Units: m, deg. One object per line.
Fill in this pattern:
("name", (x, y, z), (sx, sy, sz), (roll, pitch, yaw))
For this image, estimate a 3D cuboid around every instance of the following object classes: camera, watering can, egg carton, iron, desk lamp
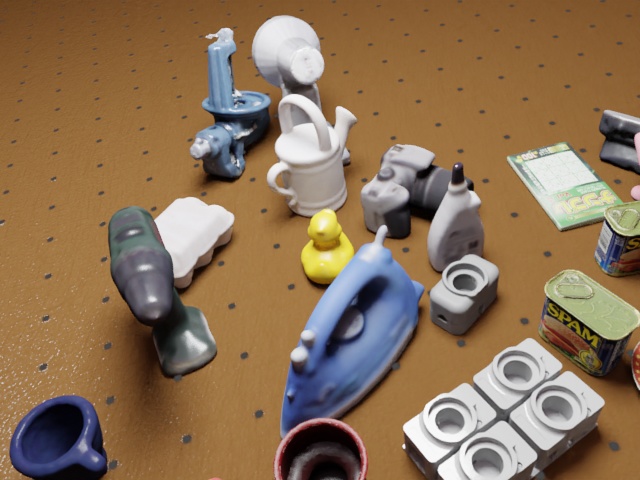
("camera", (0.150, -0.076, 0.857), (0.136, 0.101, 0.143), (20, 53, 27))
("watering can", (-0.014, -0.143, 0.886), (0.100, 0.194, 0.173), (12, 49, 21))
("egg carton", (-0.205, 0.000, 0.868), (0.107, 0.069, 0.150), (18, 51, 25))
("iron", (0.024, 0.104, 0.674), (0.118, 0.142, 0.259), (21, 53, 28))
("desk lamp", (-0.031, -0.257, 0.988), (0.118, 0.214, 0.202), (-20, 46, -9))

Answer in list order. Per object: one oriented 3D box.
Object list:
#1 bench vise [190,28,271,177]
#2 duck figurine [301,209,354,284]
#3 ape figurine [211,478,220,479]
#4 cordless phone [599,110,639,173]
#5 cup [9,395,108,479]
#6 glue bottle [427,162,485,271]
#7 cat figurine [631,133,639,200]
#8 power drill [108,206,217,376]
("bench vise", (-0.153, -0.229, 0.977), (0.121, 0.220, 0.207), (-2, 46, 9))
("duck figurine", (0.007, 0.003, 0.815), (0.077, 0.086, 0.104), (0, 46, 11))
("ape figurine", (-0.099, 0.269, 0.569), (0.077, 0.092, 0.076), (28, 56, 32))
("cordless phone", (0.503, -0.194, 0.850), (0.147, 0.185, 0.094), (27, 56, 31))
("cup", (-0.264, 0.237, 0.628), (0.117, 0.095, 0.092), (18, 52, 25))
("glue bottle", (0.181, -0.033, 0.758), (0.078, 0.173, 0.037), (-17, 45, -6))
("cat figurine", (0.489, -0.095, 0.803), (0.067, 0.118, 0.127), (-10, 45, 1))
("power drill", (-0.195, 0.070, 0.699), (0.076, 0.209, 0.229), (-24, 47, -13))
